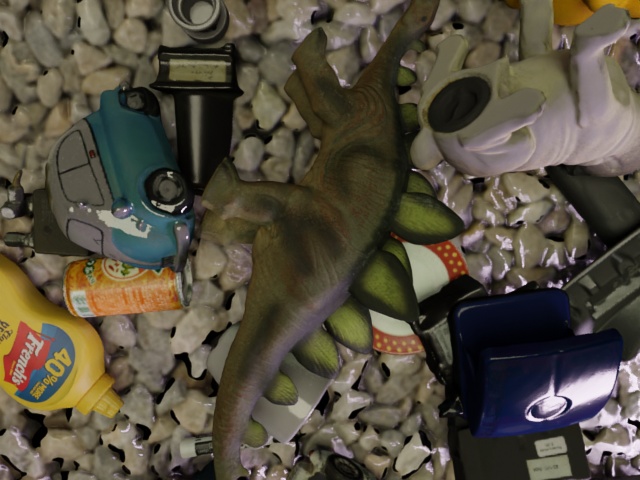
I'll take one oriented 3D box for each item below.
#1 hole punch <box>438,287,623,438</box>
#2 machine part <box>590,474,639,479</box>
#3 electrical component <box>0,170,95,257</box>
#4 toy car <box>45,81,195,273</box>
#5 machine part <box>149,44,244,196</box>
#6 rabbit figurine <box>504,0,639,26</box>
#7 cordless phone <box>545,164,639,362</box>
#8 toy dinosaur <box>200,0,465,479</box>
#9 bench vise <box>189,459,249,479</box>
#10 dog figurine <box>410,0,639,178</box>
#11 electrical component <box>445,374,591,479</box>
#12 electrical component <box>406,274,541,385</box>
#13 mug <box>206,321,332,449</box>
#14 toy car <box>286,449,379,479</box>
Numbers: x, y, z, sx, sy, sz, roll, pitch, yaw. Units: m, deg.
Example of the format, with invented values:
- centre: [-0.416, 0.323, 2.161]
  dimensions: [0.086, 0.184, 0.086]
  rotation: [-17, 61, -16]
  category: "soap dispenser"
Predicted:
- centre: [0.172, 0.109, 0.436]
  dimensions: [0.142, 0.092, 0.115]
  rotation: [-10, 104, -4]
  category: "hole punch"
- centre: [0.265, 0.276, 0.529]
  dimensions: [0.243, 0.079, 0.079]
  rotation: [-6, 98, 0]
  category: "machine part"
- centre: [-0.243, -0.022, 0.499]
  dimensions: [0.102, 0.045, 0.078]
  rotation: [10, 96, -2]
  category: "electrical component"
- centre: [-0.168, -0.045, 0.440]
  dimensions: [0.103, 0.109, 0.161]
  rotation: [-17, 76, -27]
  category: "toy car"
- centre: [-0.110, -0.108, 0.494]
  dimensions: [0.084, 0.039, 0.138]
  rotation: [-4, 96, -9]
  category: "machine part"
- centre: [0.219, -0.240, 0.413]
  dimensions: [0.162, 0.173, 0.121]
  rotation: [-6, 101, -5]
  category: "rabbit figurine"
- centre: [0.254, 0.006, 0.503]
  dimensions: [0.146, 0.088, 0.184]
  rotation: [-38, 85, 4]
  category: "cordless phone"
- centre: [-0.001, -0.001, 0.449]
  dimensions: [0.198, 0.105, 0.471]
  rotation: [29, 86, -1]
  category: "toy dinosaur"
- centre: [-0.122, 0.341, 0.501]
  dimensions: [0.223, 0.129, 0.240]
  rotation: [43, 76, -24]
  category: "bench vise"
- centre: [0.178, -0.081, 0.430]
  dimensions: [0.172, 0.121, 0.190]
  rotation: [-31, 136, 22]
  category: "dog figurine"
- centre: [0.180, 0.185, 0.505]
  dimensions: [0.115, 0.058, 0.134]
  rotation: [-6, 75, 3]
  category: "electrical component"
- centre: [0.143, 0.071, 0.494]
  dimensions: [0.119, 0.048, 0.074]
  rotation: [-31, 100, 0]
  category: "electrical component"
- centre: [-0.058, 0.135, 0.510]
  dimensions: [0.107, 0.081, 0.109]
  rotation: [38, 102, 5]
  category: "mug"
- centre: [0.057, 0.280, 0.537]
  dimensions: [0.202, 0.056, 0.073]
  rotation: [31, 95, -2]
  category: "toy car"
